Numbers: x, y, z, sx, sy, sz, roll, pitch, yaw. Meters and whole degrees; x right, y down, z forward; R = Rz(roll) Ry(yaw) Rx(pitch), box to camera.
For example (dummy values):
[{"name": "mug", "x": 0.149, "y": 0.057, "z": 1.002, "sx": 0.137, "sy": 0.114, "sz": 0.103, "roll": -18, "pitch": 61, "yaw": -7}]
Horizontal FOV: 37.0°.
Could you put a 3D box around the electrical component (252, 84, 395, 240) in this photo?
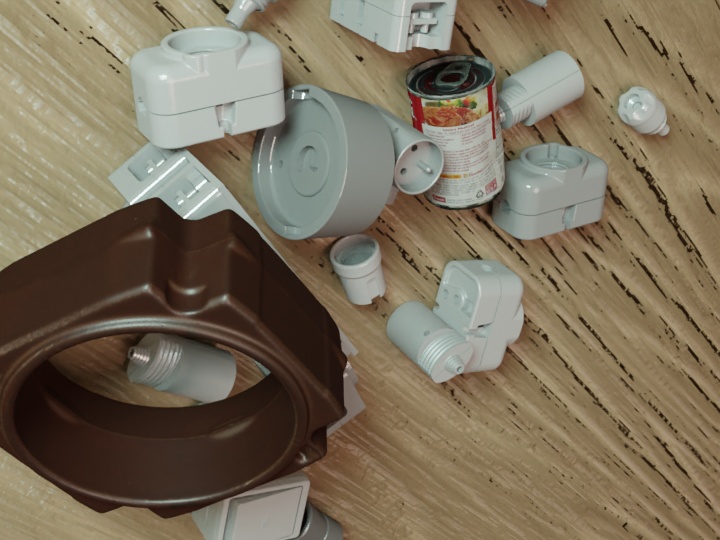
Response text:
[{"name": "electrical component", "x": -0.021, "y": -0.074, "z": 0.765, "sx": 0.060, "sy": 0.108, "sz": 0.108, "roll": 2, "pitch": 115, "yaw": -41}]

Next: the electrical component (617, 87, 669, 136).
[{"name": "electrical component", "x": 0.257, "y": -0.137, "z": 0.959, "sx": 0.061, "sy": 0.035, "sz": 0.035, "roll": 26, "pitch": 100, "yaw": -43}]

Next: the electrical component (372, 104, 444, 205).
[{"name": "electrical component", "x": 0.016, "y": -0.075, "z": 0.806, "sx": 0.043, "sy": 0.077, "sz": 0.079, "roll": 14, "pitch": 108, "yaw": -39}]

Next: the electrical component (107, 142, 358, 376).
[{"name": "electrical component", "x": -0.091, "y": 0.000, "z": 0.759, "sx": 0.060, "sy": 0.105, "sz": 0.186, "roll": -42, "pitch": 131, "yaw": -6}]

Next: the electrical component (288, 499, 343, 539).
[{"name": "electrical component", "x": -0.045, "y": 0.233, "z": 0.971, "sx": 0.044, "sy": 0.044, "sz": 0.065, "roll": -49, "pitch": 136, "yaw": 0}]

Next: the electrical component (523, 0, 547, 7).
[{"name": "electrical component", "x": 0.116, "y": -0.250, "z": 0.780, "sx": 0.061, "sy": 0.062, "sz": 0.096, "roll": 12, "pitch": 109, "yaw": -38}]

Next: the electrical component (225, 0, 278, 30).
[{"name": "electrical component", "x": -0.068, "y": -0.186, "z": 0.707, "sx": 0.035, "sy": 0.035, "sz": 0.061, "roll": 37, "pitch": 81, "yaw": -42}]

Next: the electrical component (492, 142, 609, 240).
[{"name": "electrical component", "x": 0.163, "y": -0.070, "z": 0.922, "sx": 0.095, "sy": 0.054, "sz": 0.059, "roll": -16, "pitch": 124, "yaw": -26}]

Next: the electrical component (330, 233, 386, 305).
[{"name": "electrical component", "x": 0.000, "y": 0.000, "z": 0.865, "sx": 0.040, "sy": 0.040, "sz": 0.046, "roll": -31, "pitch": 135, "yaw": -15}]

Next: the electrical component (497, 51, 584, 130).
[{"name": "electrical component", "x": 0.136, "y": -0.140, "z": 0.870, "sx": 0.081, "sy": 0.043, "sz": 0.043, "roll": -31, "pitch": 129, "yaw": -15}]

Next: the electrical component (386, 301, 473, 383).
[{"name": "electrical component", "x": 0.062, "y": 0.064, "z": 0.915, "sx": 0.043, "sy": 0.081, "sz": 0.043, "roll": -16, "pitch": 124, "yaw": -26}]

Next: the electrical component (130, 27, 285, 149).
[{"name": "electrical component", "x": -0.101, "y": -0.124, "z": 0.714, "sx": 0.095, "sy": 0.054, "sz": 0.059, "roll": -17, "pitch": 124, "yaw": -25}]

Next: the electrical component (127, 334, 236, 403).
[{"name": "electrical component", "x": -0.138, "y": 0.072, "z": 0.811, "sx": 0.081, "sy": 0.043, "sz": 0.043, "roll": 22, "pitch": 103, "yaw": -40}]

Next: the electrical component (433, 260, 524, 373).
[{"name": "electrical component", "x": 0.104, "y": 0.040, "z": 0.947, "sx": 0.059, "sy": 0.054, "sz": 0.095, "roll": -2, "pitch": 117, "yaw": -33}]

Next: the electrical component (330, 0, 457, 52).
[{"name": "electrical component", "x": 0.023, "y": -0.189, "z": 0.734, "sx": 0.050, "sy": 0.089, "sz": 0.055, "roll": -9, "pitch": 121, "yaw": -30}]

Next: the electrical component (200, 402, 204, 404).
[{"name": "electrical component", "x": -0.132, "y": 0.138, "z": 0.854, "sx": 0.081, "sy": 0.043, "sz": 0.043, "roll": -38, "pitch": 131, "yaw": -9}]

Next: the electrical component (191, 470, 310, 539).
[{"name": "electrical component", "x": -0.085, "y": 0.194, "z": 0.906, "sx": 0.096, "sy": 0.061, "sz": 0.061, "roll": -4, "pitch": 118, "yaw": -32}]

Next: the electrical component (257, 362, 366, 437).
[{"name": "electrical component", "x": -0.040, "y": 0.084, "z": 0.853, "sx": 0.056, "sy": 0.089, "sz": 0.050, "roll": -36, "pitch": 130, "yaw": -11}]
